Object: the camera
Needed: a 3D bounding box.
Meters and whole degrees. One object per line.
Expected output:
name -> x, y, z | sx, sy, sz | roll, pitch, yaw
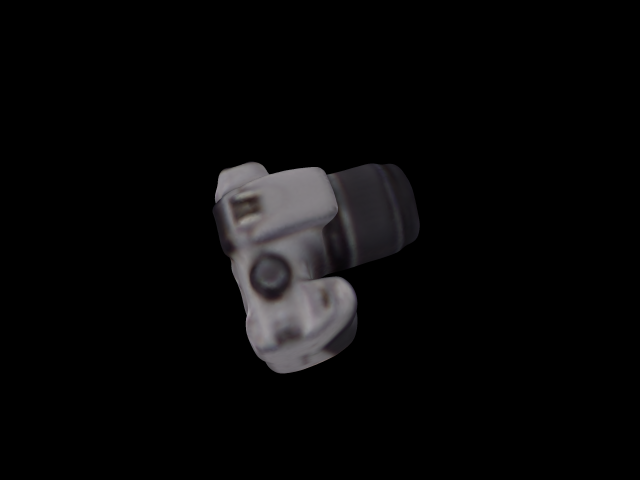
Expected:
camera -> 0.004, 0.001, 0.400 | 0.137, 0.101, 0.143 | -17, 68, -7
